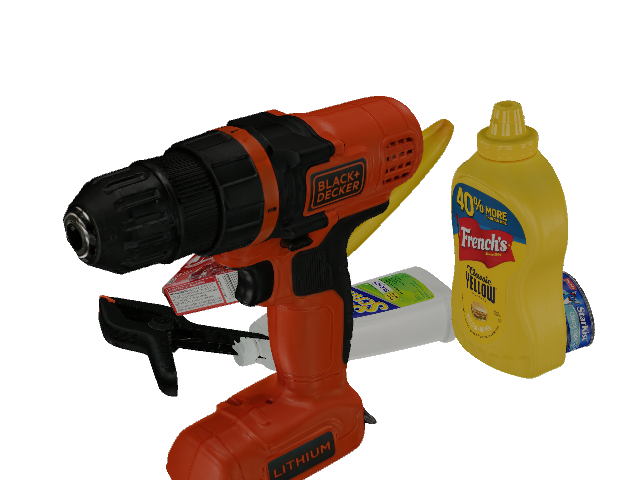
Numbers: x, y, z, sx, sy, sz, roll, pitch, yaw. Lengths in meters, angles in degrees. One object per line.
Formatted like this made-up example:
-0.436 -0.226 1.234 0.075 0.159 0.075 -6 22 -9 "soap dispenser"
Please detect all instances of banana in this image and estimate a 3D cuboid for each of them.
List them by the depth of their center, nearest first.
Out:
0.051 -0.034 0.994 0.037 0.197 0.070 45 -9 -5 "banana"

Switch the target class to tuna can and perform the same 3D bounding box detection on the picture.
0.261 0.079 1.159 0.033 0.086 0.086 -17 3 -11 "tuna can"

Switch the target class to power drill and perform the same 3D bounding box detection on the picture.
-0.031 0.033 0.493 0.184 0.188 0.057 -19 37 -37 "power drill"

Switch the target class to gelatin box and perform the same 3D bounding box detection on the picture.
-0.069 0.022 0.834 0.089 0.030 0.073 -14 20 27 "gelatin box"

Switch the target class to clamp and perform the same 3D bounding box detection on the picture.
-0.168 0.104 1.119 0.210 0.036 0.164 17 19 29 "clamp"

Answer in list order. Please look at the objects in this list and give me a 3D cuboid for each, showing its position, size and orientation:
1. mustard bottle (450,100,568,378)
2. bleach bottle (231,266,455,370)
0.131 -0.005 0.749 0.058 0.192 0.096 -17 29 -25 "mustard bottle"
0.025 0.097 1.182 0.250 0.068 0.103 -14 32 -26 "bleach bottle"
